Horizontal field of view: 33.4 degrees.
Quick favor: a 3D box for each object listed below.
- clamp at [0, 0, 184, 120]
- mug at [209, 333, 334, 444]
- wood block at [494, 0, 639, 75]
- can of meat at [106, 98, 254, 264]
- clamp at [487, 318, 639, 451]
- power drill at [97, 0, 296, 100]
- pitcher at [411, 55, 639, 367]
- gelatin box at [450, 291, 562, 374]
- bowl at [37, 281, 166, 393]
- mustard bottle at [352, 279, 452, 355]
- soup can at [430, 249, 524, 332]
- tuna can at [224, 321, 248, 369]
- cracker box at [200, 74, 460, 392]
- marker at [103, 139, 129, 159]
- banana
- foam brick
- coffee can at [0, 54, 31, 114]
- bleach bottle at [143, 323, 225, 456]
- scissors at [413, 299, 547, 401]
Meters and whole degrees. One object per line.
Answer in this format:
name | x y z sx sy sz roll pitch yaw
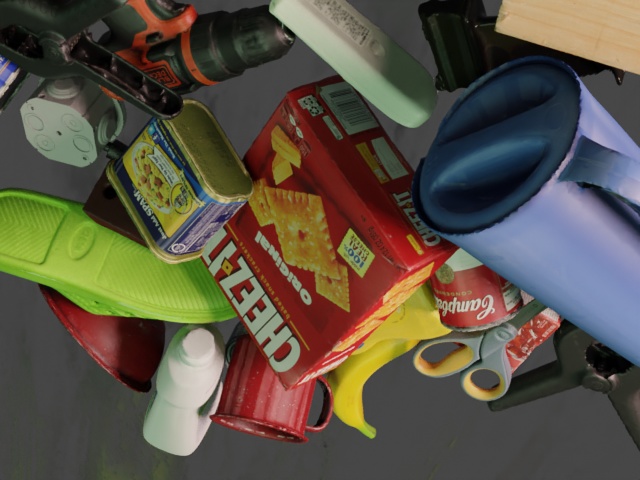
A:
clamp | -0.178 -0.140 0.782 0.172 0.039 0.120 10 135 32
mug | -0.037 0.139 0.984 0.117 0.081 0.093 22 161 -24
wood block | 0.218 -0.148 0.616 0.206 0.090 0.091 19 138 8
can of meat | -0.108 -0.047 0.831 0.084 0.057 0.102 -43 72 36
clamp | 0.249 0.117 0.916 0.164 0.036 0.210 21 140 4
power drill | -0.127 -0.188 0.771 0.185 0.057 0.187 -9 129 34
pitcher | 0.192 -0.003 0.719 0.145 0.149 0.242 -36 126 29
gelatin box | 0.155 0.070 0.919 0.073 0.030 0.089 29 139 -3
bowl | -0.202 0.072 1.044 0.055 0.162 0.162 -41 114 1
mustard bottle | 0.027 0.053 0.941 0.192 0.058 0.096 -18 106 40
soup can | 0.114 0.011 0.830 0.069 0.068 0.102 -5 112 31
tuna can | -0.052 0.115 1.067 0.086 0.033 0.086 14 138 13
cracker box | -0.006 0.001 0.844 0.164 0.071 0.214 56 140 14
marker | -0.136 -0.055 0.943 0.121 0.020 0.020 28 139 -3
banana | 0.045 0.126 1.032 0.069 0.037 0.198 12 140 -6
foam brick | -0.156 -0.026 0.925 0.078 0.053 0.051 26 171 11
coffee can | -0.303 -0.163 0.852 0.140 0.102 0.103 37 138 -13
bleach bottle | -0.124 0.132 1.025 0.068 0.102 0.251 22 153 -2
scissors | 0.163 0.089 0.898 0.096 0.016 0.202 43 138 -20
